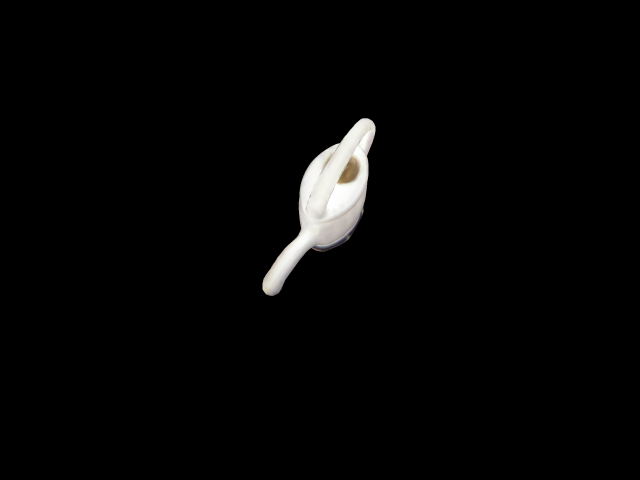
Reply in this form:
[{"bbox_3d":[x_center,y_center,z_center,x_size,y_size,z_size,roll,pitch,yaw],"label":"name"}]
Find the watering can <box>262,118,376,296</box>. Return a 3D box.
[{"bbox_3d":[0.003,-0.043,0.850,0.104,0.353,0.220,26,-20,10],"label":"watering can"}]
